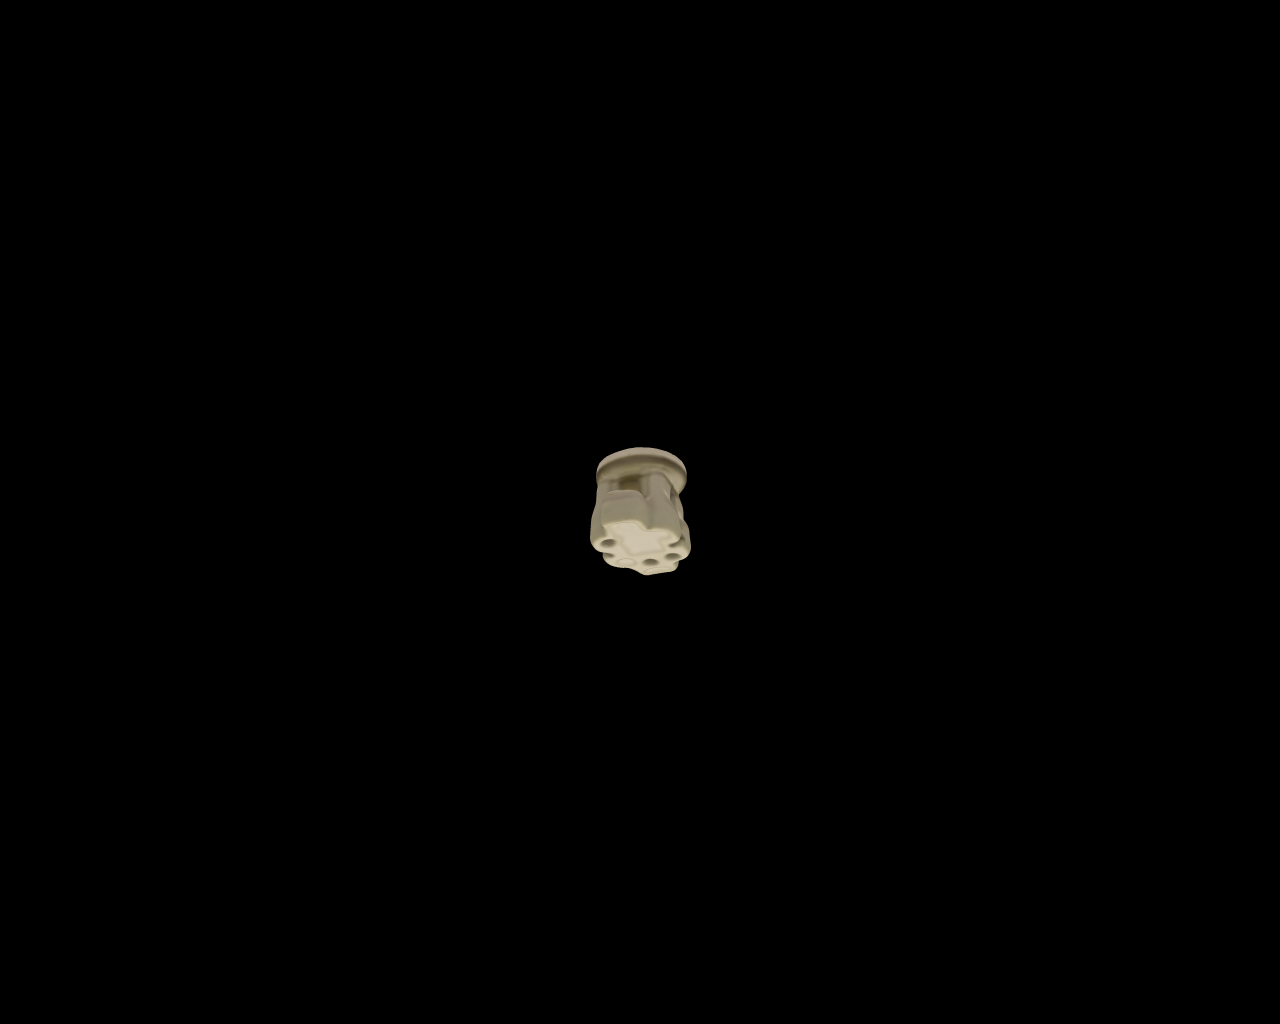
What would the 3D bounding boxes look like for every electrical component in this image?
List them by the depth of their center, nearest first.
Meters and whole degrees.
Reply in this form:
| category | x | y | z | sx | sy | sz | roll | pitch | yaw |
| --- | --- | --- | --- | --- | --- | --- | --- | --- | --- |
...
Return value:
| category | x | y | z | sx | sy | sz | roll | pitch | yaw |
| --- | --- | --- | --- | --- | --- | --- | --- | --- | --- |
| electrical component | 0.001 | -0.003 | 0.650 | 0.058 | 0.057 | 0.078 | -9 | -30 | 17 |
